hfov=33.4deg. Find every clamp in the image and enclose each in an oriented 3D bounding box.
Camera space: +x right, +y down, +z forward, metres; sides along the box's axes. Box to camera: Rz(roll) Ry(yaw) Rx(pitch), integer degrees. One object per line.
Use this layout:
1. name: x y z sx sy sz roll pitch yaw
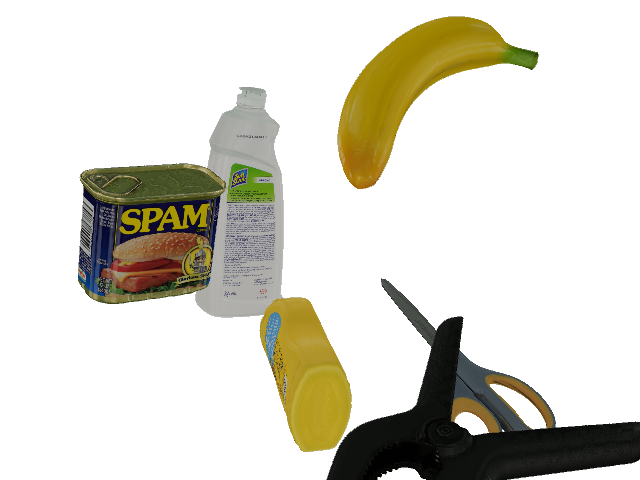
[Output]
1. clamp: 0.072 0.122 0.654 0.209 0.036 0.165 -23 37 -27

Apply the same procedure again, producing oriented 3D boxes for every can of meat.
1. can of meat: -0.124 -0.005 0.775 0.101 0.084 0.058 -6 27 -33

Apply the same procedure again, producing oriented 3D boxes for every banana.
1. banana: 0.062 -0.099 0.670 0.070 0.037 0.197 32 49 25

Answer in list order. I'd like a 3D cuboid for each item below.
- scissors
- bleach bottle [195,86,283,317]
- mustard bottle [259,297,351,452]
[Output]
1. scissors: 0.096 0.107 0.865 0.202 0.016 0.096 35 51 28
2. bleach bottle: -0.080 -0.043 1.182 0.102 0.251 0.068 -3 19 -30
3. mustard bottle: -0.021 0.110 1.028 0.058 0.096 0.192 -6 28 -13
